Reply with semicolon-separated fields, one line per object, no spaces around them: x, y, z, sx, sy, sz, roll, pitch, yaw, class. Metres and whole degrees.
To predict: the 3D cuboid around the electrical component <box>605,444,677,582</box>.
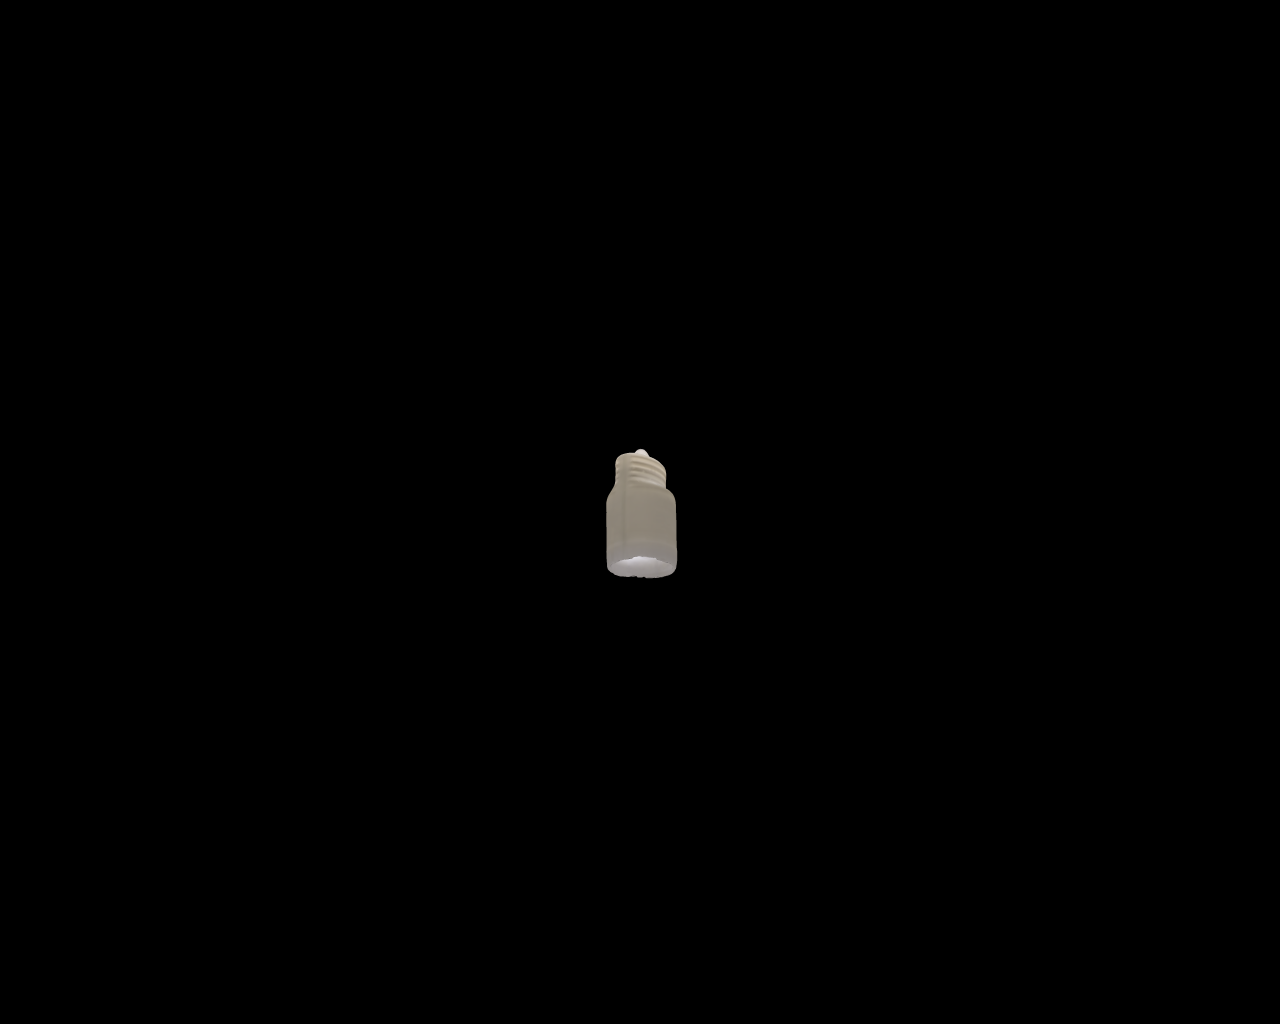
0.001;-0.003;0.650;0.043;0.081;0.043;0;-21;0;electrical component
